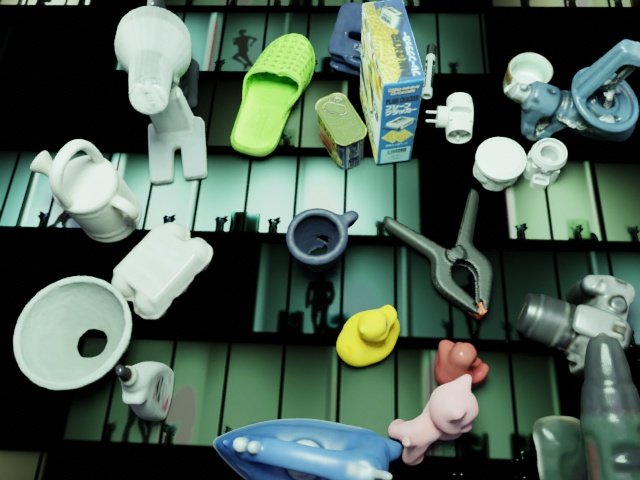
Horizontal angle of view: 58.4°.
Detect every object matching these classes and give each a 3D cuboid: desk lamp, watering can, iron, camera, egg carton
[{"bbox_3d":[-0.253,-0.232,0.928,0.118,0.214,0.203,-9,66,-2],"label":"desk lamp"},{"bbox_3d":[-0.360,-0.080,0.875,0.172,0.194,0.101,4,66,4],"label":"watering can"},{"bbox_3d":[-0.026,0.280,0.728,0.258,0.141,0.119,9,67,6],"label":"iron"},{"bbox_3d":[0.360,0.108,0.812,0.136,0.101,0.143,20,68,11],"label":"camera"},{"bbox_3d":[-0.243,0.046,0.882,0.107,0.069,0.150,33,71,16],"label":"egg carton"}]

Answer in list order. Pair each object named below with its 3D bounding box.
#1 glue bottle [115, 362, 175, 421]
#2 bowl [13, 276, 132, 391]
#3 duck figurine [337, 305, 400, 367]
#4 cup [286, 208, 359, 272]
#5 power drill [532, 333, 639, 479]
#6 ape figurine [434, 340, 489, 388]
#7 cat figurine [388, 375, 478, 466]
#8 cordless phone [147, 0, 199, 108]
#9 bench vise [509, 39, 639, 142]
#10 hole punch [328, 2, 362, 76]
[{"bbox_3d":[-0.236,0.192,0.759,0.037,0.173,0.078,0,66,3],"label":"glue bottle"},{"bbox_3d":[-0.350,0.142,0.840,0.167,0.075,0.167,-1,66,2],"label":"bowl"},{"bbox_3d":[0.070,0.132,0.821,0.105,0.086,0.077,-36,69,-13],"label":"duck figurine"},{"bbox_3d":[0.008,0.003,0.877,0.118,0.095,0.091,-32,68,-11],"label":"cup"},{"bbox_3d":[0.327,0.248,0.692,0.075,0.208,0.229,-3,66,2],"label":"power drill"},{"bbox_3d":[0.195,0.169,0.796,0.076,0.092,0.077,-32,68,-11],"label":"ape figurine"},{"bbox_3d":[0.156,0.236,0.754,0.128,0.118,0.067,-31,68,-11],"label":"cat figurine"},{"bbox_3d":[-0.273,-0.322,0.985,0.094,0.185,0.147,-8,66,-1],"label":"cordless phone"},{"bbox_3d":[0.416,-0.226,0.894,0.207,0.220,0.121,-8,66,-1],"label":"bench vise"},{"bbox_3d":[0.076,-0.361,1.039,0.108,0.091,0.101,18,68,10],"label":"hole punch"}]
